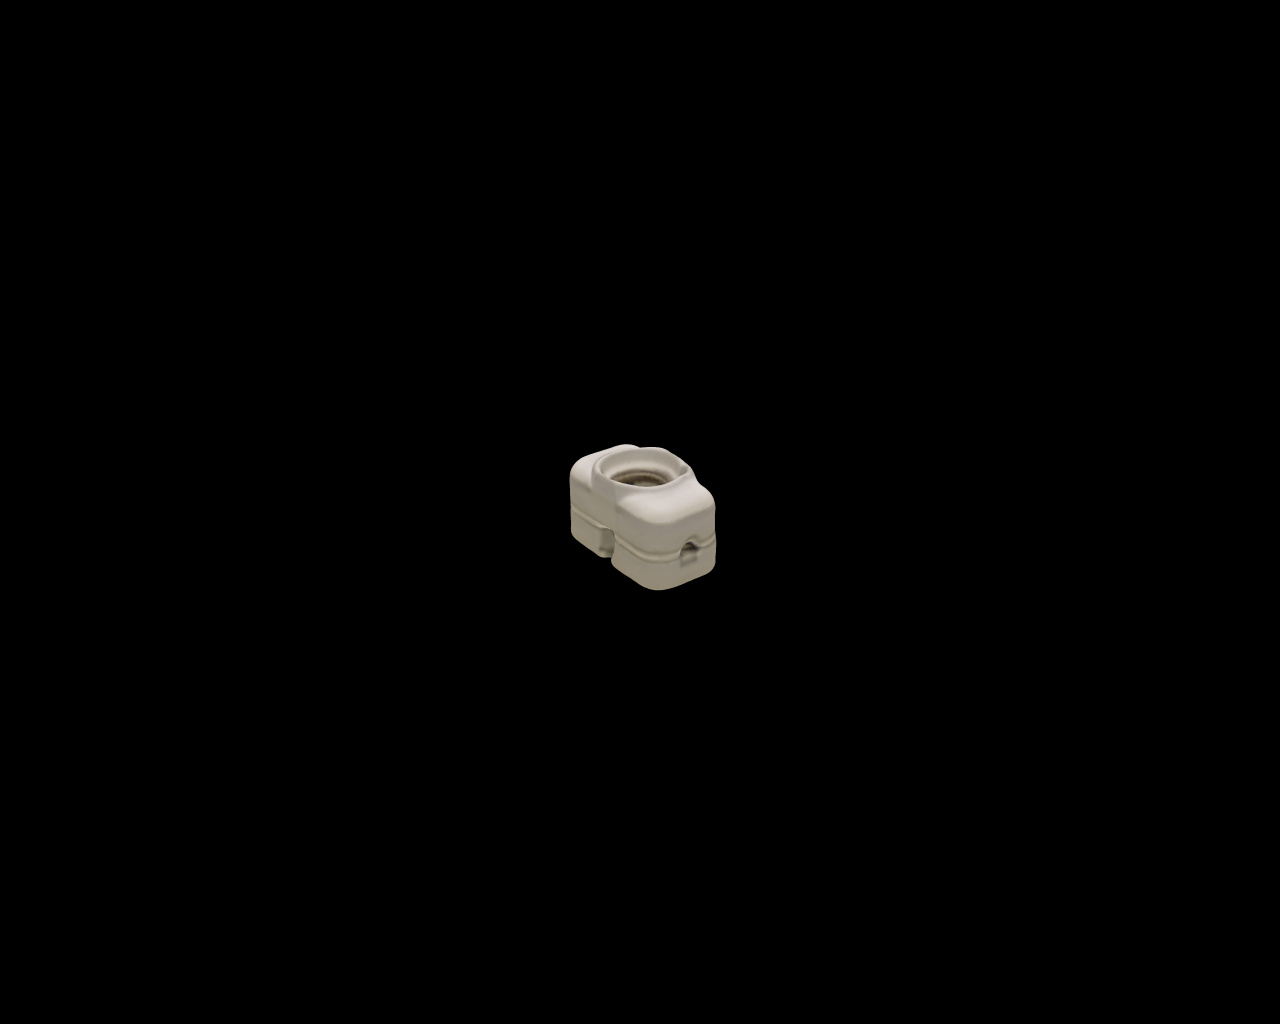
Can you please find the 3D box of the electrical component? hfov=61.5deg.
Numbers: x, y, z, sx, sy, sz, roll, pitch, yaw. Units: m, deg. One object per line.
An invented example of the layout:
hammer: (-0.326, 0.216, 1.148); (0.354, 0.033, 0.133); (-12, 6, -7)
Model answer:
electrical component: (0.001, -0.003, 0.650); (0.054, 0.059, 0.095); (-20, 35, -31)
